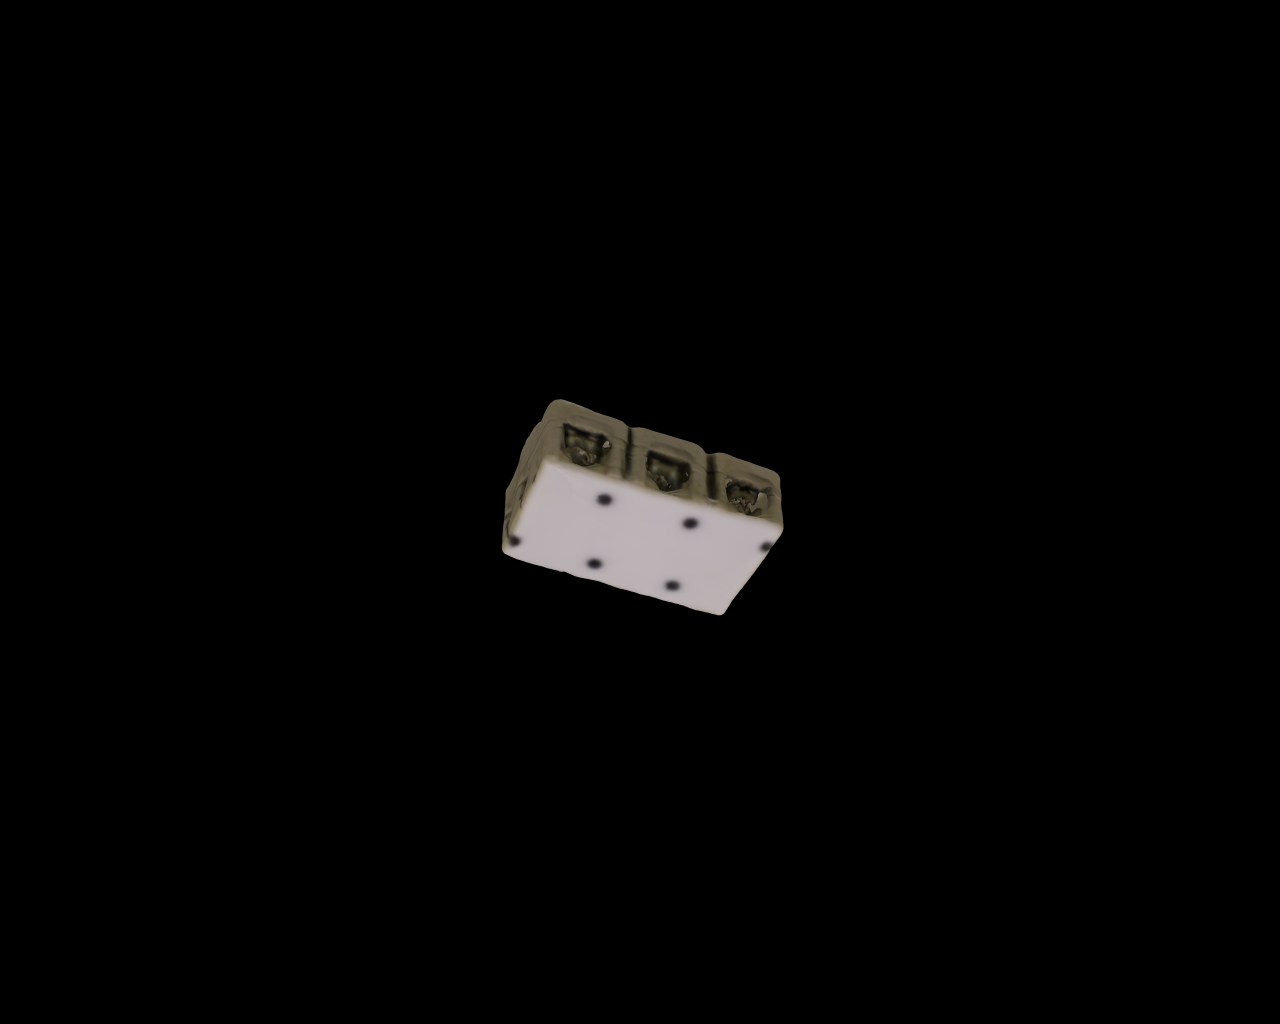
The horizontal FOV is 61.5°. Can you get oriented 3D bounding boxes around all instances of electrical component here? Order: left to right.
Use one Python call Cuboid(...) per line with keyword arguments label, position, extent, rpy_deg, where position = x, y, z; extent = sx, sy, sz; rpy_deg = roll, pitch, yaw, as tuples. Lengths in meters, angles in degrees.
Cuboid(label="electrical component", position=(0.001, -0.003, 0.650), extent=(0.150, 0.062, 0.089), rpy_deg=(17, -48, -16))
